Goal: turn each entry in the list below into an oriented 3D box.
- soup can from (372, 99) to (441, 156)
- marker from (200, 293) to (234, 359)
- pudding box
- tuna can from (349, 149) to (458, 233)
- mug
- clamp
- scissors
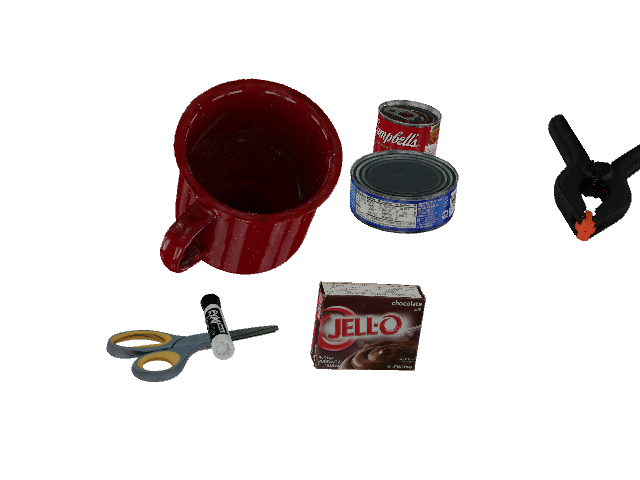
[{"bbox_3d":[0.089,-0.093,1.155,0.068,0.102,0.068,5,29,-3],"label":"soup can"},{"bbox_3d":[-0.095,0.076,0.970,0.020,0.020,0.121,0,17,-12],"label":"marker"},{"bbox_3d":[0.050,0.092,1.141,0.113,0.090,0.039,1,26,-11],"label":"pudding box"},{"bbox_3d":[0.066,-0.039,0.851,0.086,0.034,0.086,1,30,-1],"label":"tuna can"},{"bbox_3d":[-0.048,-0.024,0.611,0.093,0.117,0.082,37,-29,8],"label":"mug"},{"bbox_3d":[0.282,-0.072,1.128,0.120,0.039,0.171,17,46,20],"label":"clamp"},{"bbox_3d":[-0.129,0.120,1.159,0.201,0.016,0.096,0,27,-20],"label":"scissors"}]
